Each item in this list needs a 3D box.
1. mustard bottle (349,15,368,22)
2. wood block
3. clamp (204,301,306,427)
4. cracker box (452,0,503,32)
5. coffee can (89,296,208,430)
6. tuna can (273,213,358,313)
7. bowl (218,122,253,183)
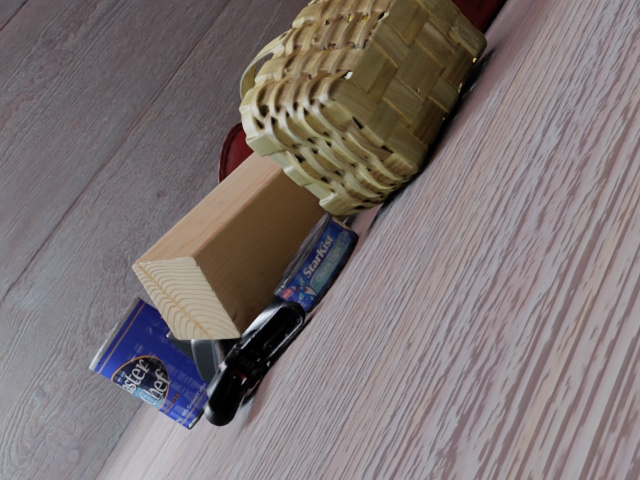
[{"bbox_3d":[0.071,-0.277,1.105,0.096,0.058,0.191,-58,6,22],"label":"mustard bottle"},{"bbox_3d":[-0.068,-0.003,1.021,0.090,0.091,0.205,-7,30,42],"label":"wood block"},{"bbox_3d":[-0.060,0.103,0.936,0.120,0.039,0.171,-47,5,-6],"label":"clamp"},{"bbox_3d":[0.121,-0.225,1.070,0.164,0.072,0.214,-58,6,0],"label":"cracker box"},{"bbox_3d":[-0.189,0.147,1.278,0.103,0.140,0.103,-56,5,7],"label":"coffee can"},{"bbox_3d":[-0.004,0.020,0.927,0.086,0.033,0.086,-56,5,7],"label":"tuna can"},{"bbox_3d":[-0.058,-0.067,1.293,0.055,0.162,0.162,-5,35,27],"label":"bowl"}]
